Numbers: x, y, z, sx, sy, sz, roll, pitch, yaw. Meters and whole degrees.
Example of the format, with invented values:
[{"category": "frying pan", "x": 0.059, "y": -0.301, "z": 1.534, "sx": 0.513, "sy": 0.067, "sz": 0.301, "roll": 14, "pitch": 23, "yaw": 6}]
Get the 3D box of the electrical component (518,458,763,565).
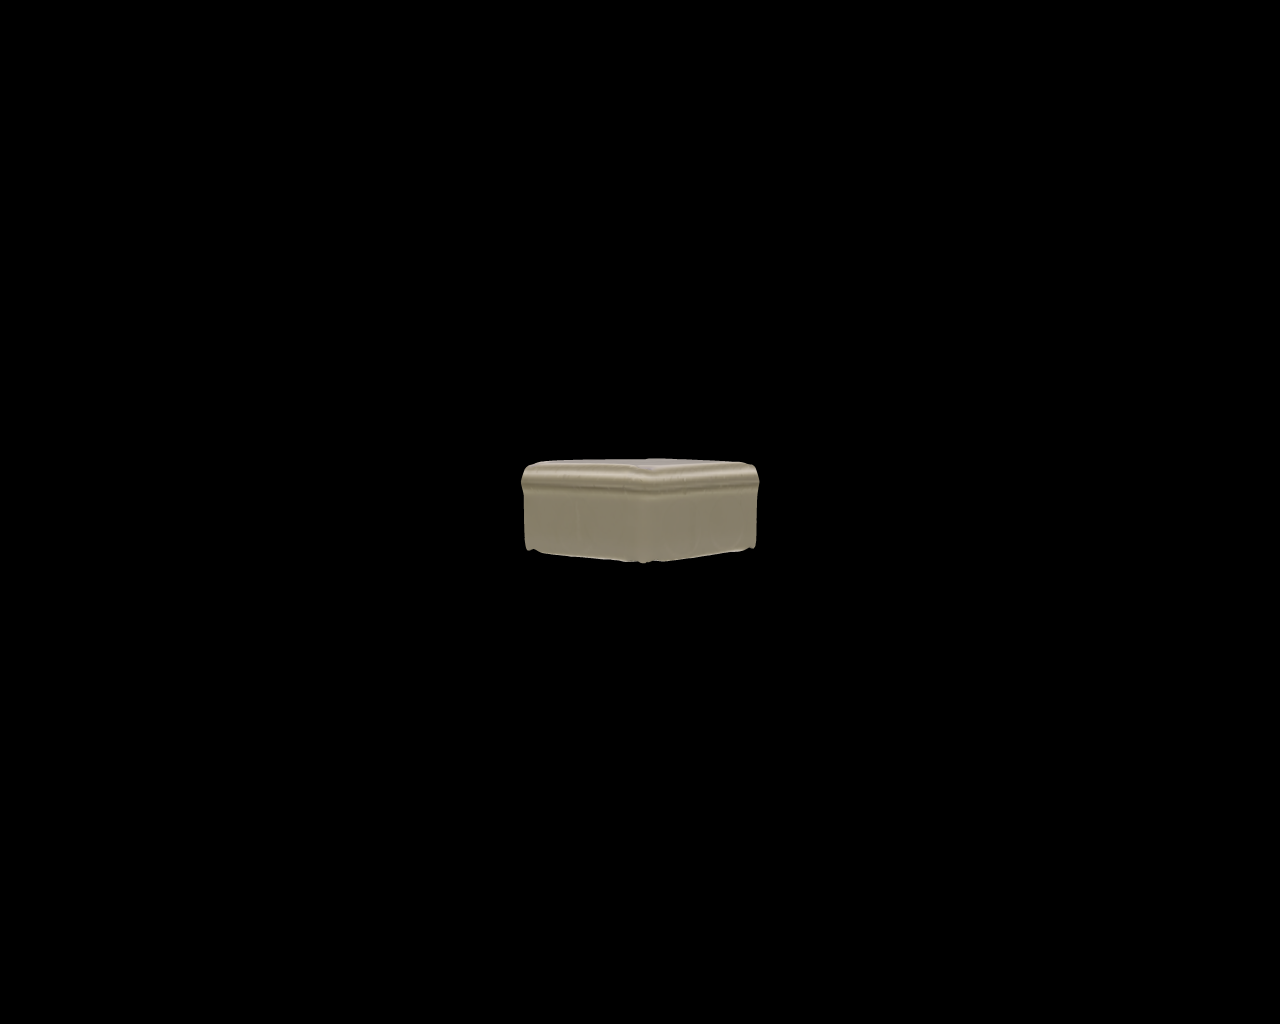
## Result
[{"category": "electrical component", "x": 0.001, "y": -0.003, "z": 0.650, "sx": 0.109, "sy": 0.056, "sz": 0.109, "roll": 4, "pitch": 6, "yaw": 43}]
